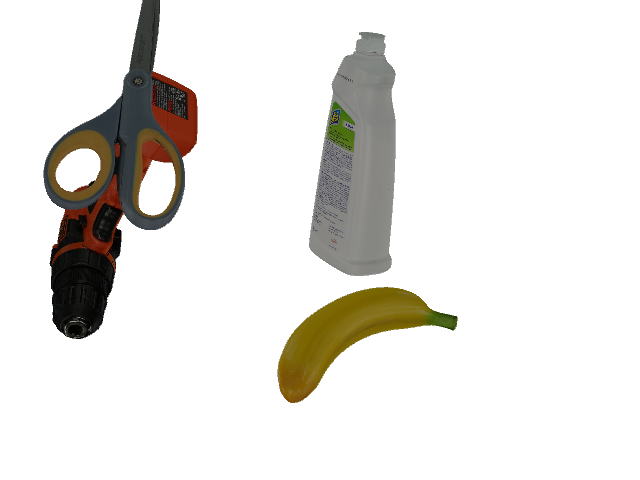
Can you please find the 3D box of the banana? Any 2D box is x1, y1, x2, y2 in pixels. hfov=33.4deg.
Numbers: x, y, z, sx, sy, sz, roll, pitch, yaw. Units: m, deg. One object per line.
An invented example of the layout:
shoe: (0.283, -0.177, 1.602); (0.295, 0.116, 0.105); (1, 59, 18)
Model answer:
banana: (0.024, 0.072, 0.828); (0.070, 0.037, 0.197); (20, 28, 39)

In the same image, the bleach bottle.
bleach bottle: (0.044, -0.095, 1.152); (0.067, 0.251, 0.103); (-7, 24, -34)

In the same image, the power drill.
power drill: (-0.166, -0.033, 0.868); (0.057, 0.188, 0.184); (23, 29, -24)

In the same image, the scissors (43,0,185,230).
scissors: (-0.138, -0.093, 0.698); (0.096, 0.202, 0.016); (-7, -28, -14)
